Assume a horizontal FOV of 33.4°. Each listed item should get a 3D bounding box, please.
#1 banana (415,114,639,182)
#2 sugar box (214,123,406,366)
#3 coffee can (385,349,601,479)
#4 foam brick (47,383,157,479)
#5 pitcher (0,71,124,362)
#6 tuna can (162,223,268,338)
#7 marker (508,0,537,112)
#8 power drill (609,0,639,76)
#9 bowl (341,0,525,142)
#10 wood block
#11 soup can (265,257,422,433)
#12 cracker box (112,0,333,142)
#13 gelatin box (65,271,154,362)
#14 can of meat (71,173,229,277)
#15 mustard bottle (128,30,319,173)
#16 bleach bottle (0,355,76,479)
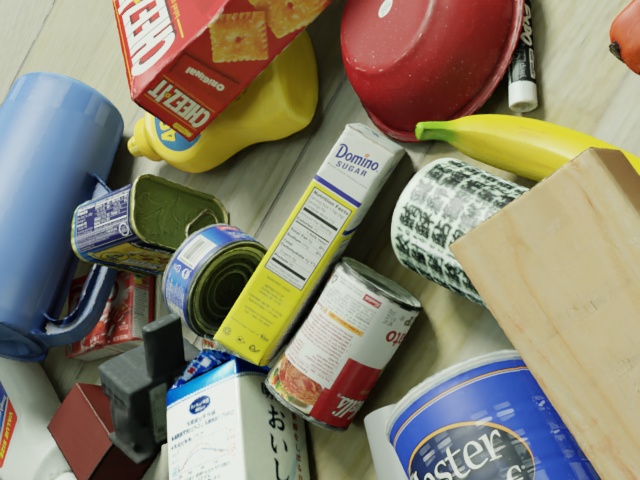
[{"bbox_3d":[0.154,-0.040,0.656,0.198,0.069,0.037,25,131,36],"label":"banana"},{"bbox_3d":[-0.005,0.001,0.757,0.048,0.093,0.176,31,99,4],"label":"sugar box"},{"bbox_3d":[0.110,0.148,0.605,0.103,0.102,0.140,-41,53,23],"label":"coffee can"},{"bbox_3d":[-0.180,0.164,0.884,0.051,0.052,0.078,-55,48,13],"label":"foam brick"},{"bbox_3d":[-0.252,-0.021,0.940,0.145,0.149,0.242,-21,46,56],"label":"pitcher"},{"bbox_3d":[-0.076,0.033,0.814,0.034,0.086,0.086,31,97,41],"label":"tuna can"},{"bbox_3d":[0.137,-0.146,0.734,0.020,0.020,0.121,-14,67,37],"label":"marker"},{"bbox_3d":[0.262,-0.096,0.583,0.185,0.057,0.188,-44,52,22],"label":"power drill"},{"bbox_3d":[0.065,-0.154,0.760,0.162,0.055,0.162,-20,63,44],"label":"bowl"},{"bbox_3d":[0.168,0.062,0.541,0.090,0.090,0.206,-37,78,23],"label":"wood block"},{"bbox_3d":[0.016,0.071,0.735,0.069,0.068,0.102,38,101,41],"label":"soup can"},{"bbox_3d":[-0.065,-0.206,0.828,0.214,0.072,0.164,-41,38,18],"label":"cracker box"},{"bbox_3d":[-0.186,0.063,0.936,0.089,0.030,0.073,-17,66,36],"label":"gelatin box"},{"bbox_3d":[-0.140,-0.008,0.873,0.084,0.101,0.057,-17,66,38],"label":"can of meat"},{"bbox_3d":[-0.090,-0.108,0.891,0.192,0.058,0.096,-20,62,35],"label":"mustard bottle"},{"bbox_3d":[-0.278,0.150,0.968,0.251,0.068,0.102,38,102,39],"label":"bleach bottle"}]
